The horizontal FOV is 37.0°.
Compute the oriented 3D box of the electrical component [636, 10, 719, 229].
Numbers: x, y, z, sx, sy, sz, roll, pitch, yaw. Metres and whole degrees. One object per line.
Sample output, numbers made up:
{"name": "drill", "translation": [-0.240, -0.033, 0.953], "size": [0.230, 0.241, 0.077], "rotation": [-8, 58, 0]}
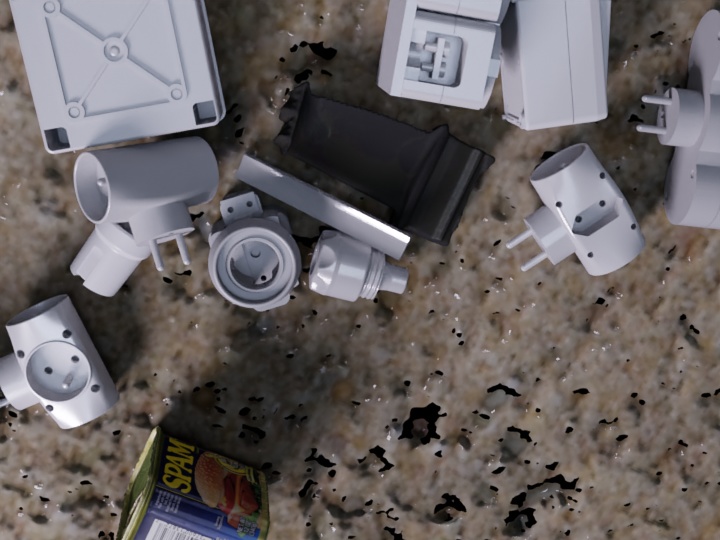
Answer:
{"name": "electrical component", "translation": [0.215, -0.097, 0.692], "size": [0.074, 0.052, 0.138], "rotation": [6, 103, -6]}

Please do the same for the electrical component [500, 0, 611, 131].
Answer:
{"name": "electrical component", "translation": [0.120, -0.140, 0.668], "size": [0.061, 0.061, 0.096], "rotation": [-8, 104, -3]}

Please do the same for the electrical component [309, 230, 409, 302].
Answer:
{"name": "electrical component", "translation": [0.000, 0.000, 0.703], "size": [0.062, 0.043, 0.043], "rotation": [14, 102, -10]}

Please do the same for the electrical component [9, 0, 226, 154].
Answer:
{"name": "electrical component", "translation": [-0.145, -0.133, 0.650], "size": [0.109, 0.056, 0.108], "rotation": [-11, 104, -2]}

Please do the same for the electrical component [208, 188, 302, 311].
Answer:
{"name": "electrical component", "translation": [-0.067, -0.009, 0.687], "size": [0.058, 0.057, 0.078], "rotation": [-17, 105, -1]}

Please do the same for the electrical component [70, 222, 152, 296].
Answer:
{"name": "electrical component", "translation": [-0.158, -0.011, 0.689], "size": [0.040, 0.040, 0.046], "rotation": [36, 104, -12]}

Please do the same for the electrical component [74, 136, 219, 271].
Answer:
{"name": "electrical component", "translation": [-0.125, -0.039, 0.658], "size": [0.077, 0.044, 0.079], "rotation": [-15, 86, -40]}

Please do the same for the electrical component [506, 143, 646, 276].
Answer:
{"name": "electrical component", "translation": [0.135, -0.030, 0.706], "size": [0.079, 0.043, 0.077], "rotation": [-34, 104, 4]}

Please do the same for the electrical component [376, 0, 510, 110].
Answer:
{"name": "electrical component", "translation": [0.056, -0.176, 0.639], "size": [0.062, 0.089, 0.150], "rotation": [8, 103, -7]}

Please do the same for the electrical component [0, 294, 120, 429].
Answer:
{"name": "electrical component", "translation": [-0.209, 0.067, 0.701], "size": [0.079, 0.044, 0.077], "rotation": [-23, 105, 1]}
